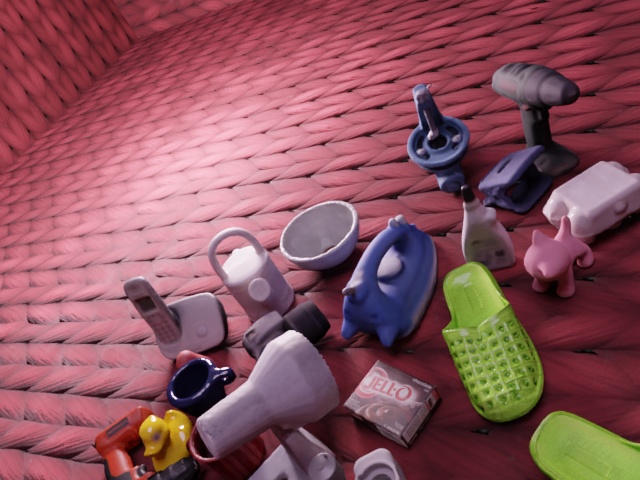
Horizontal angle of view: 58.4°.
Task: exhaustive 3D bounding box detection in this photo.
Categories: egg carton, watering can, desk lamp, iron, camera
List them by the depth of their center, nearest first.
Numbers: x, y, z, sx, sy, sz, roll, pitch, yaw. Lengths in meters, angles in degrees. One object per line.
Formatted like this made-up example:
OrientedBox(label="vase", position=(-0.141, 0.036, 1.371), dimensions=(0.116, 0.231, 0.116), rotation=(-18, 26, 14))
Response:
OrientedBox(label="desk lamp", position=(-0.055, 0.252, 0.757), dimensions=(0.203, 0.214, 0.117), rotation=(-44, 39, -17))
OrientedBox(label="egg carton", position=(0.439, -0.060, 0.905), dimensions=(0.150, 0.070, 0.107), rotation=(-32, 36, -2))
OrientedBox(label="iron", position=(0.115, 0.043, 0.946), dimensions=(0.118, 0.142, 0.259), rotation=(4, 48, 37))
OrientedBox(label="camera", position=(-0.048, 0.166, 0.949), dimensions=(0.137, 0.101, 0.142), rotation=(-38, 37, -10))
OrientedBox(label="watering can", position=(-0.128, 0.059, 1.049), dimensions=(0.172, 0.195, 0.101), rotation=(16, 56, 44))

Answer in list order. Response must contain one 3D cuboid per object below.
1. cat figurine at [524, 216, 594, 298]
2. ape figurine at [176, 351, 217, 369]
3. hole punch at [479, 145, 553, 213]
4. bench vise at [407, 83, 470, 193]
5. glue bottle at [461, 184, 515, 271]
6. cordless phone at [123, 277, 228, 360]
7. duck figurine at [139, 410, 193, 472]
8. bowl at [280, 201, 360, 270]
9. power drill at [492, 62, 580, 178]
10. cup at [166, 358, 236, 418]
OrientedBox(label="cat figurine", position=(0.342, 0.021, 0.837), dimensions=(0.067, 0.118, 0.128), rotation=(13, 54, 43))
OrientedBox(label="ape figurine", position=(-0.219, 0.228, 1.000), dimensions=(0.077, 0.092, 0.076), rotation=(-2, 45, 33))
OrientedBox(label="hole punch", position=(0.341, -0.114, 1.019), dimensions=(0.109, 0.091, 0.100), rotation=(-45, 39, -18))
OrientedBox(label="bench vise", position=(0.210, -0.221, 1.125), dimensions=(0.121, 0.220, 0.207), rotation=(-30, 36, 1))
OrientedBox(label="glue bottle", position=(0.252, -0.020, 0.900), dimensions=(0.078, 0.174, 0.037), rotation=(-12, 40, 24))
OrientedBox(label="cordless phone", position=(-0.267, 0.131, 1.069), dimensions=(0.147, 0.185, 0.094), rotation=(-21, 38, 13))
OrientedBox(label="duck figurine", position=(-0.255, 0.316, 0.926), dimensions=(0.077, 0.086, 0.104), rotation=(-18, 38, 16))
OrientedBox(label="bowl", position=(0.010, 0.004, 1.120), dimensions=(0.167, 0.075, 0.167), rotation=(-19, 38, 15))
OrientedBox(label="power drill", position=(0.389, -0.217, 1.006), dimensions=(0.075, 0.209, 0.229), rotation=(-30, 36, 1))
OrientedBox(label="cup", position=(-0.177, 0.252, 0.942), dimensions=(0.117, 0.095, 0.091), rotation=(-21, 37, 12))
